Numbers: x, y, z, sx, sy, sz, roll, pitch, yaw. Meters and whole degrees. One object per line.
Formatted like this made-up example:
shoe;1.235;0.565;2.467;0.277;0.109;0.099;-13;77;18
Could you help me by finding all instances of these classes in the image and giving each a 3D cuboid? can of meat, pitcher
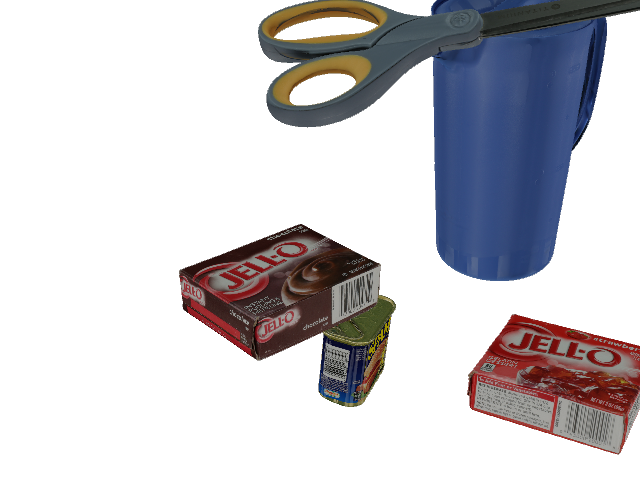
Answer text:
can of meat;0.037;0.114;1.127;0.057;0.084;0.102;15;29;17
pitcher;0.168;-0.094;0.935;0.149;0.243;0.145;4;31;10

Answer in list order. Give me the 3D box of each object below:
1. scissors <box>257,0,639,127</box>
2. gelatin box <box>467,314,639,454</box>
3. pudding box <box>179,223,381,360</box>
scissors;0.058;-0.090;0.521;0.202;0.096;0.016;5;-38;21
gelatin box;0.138;0.078;0.608;0.089;0.030;0.073;14;30;25
pudding box;-0.028;0.033;0.746;0.113;0.039;0.090;-20;33;-35
